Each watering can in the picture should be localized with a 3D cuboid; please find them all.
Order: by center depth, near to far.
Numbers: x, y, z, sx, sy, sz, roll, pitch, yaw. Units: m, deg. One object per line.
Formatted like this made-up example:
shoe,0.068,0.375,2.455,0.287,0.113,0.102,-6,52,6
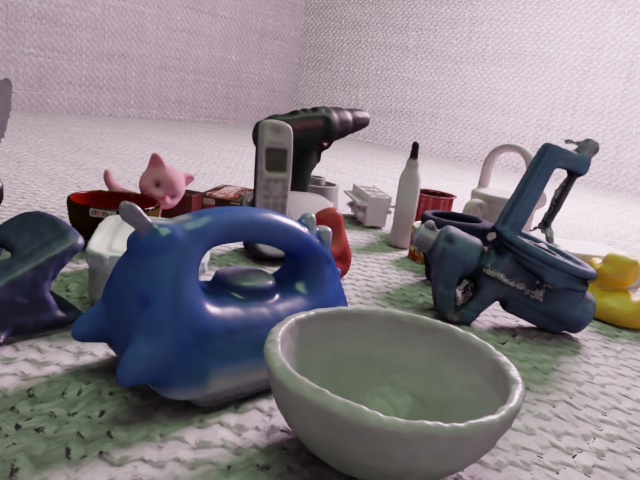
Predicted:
watering can,0.286,-0.054,0.893,0.100,0.194,0.173,16,16,29

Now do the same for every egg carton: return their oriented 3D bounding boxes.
egg carton,0.374,0.042,0.819,0.150,0.069,0.107,6,14,-6

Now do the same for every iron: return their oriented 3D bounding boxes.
iron,-0.056,0.034,0.471,0.259,0.141,0.118,-6,20,-44

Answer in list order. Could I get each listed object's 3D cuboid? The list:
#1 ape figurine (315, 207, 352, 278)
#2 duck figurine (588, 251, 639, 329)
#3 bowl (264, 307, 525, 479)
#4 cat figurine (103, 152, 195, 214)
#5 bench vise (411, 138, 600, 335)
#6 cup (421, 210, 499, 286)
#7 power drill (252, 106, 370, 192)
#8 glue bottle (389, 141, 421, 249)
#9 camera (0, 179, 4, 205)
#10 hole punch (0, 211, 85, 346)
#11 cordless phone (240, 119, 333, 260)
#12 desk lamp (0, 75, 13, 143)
ape figurine,0.007,0.003,0.727,0.076,0.092,0.077,5,15,-13
duck figurine,0.379,0.058,0.727,0.078,0.086,0.104,2,16,-23
bowl,0.042,0.107,0.377,0.167,0.075,0.167,8,14,-2
cat figurine,-0.247,-0.069,0.814,0.128,0.118,0.067,7,14,-5
bench vise,0.215,-0.008,0.624,0.208,0.220,0.121,4,15,-14
cup,0.187,0.015,0.772,0.118,0.095,0.091,7,14,-5
power drill,-0.017,-0.139,1.031,0.230,0.208,0.075,-2,18,-35
glue bottle,0.145,-0.077,0.947,0.037,0.173,0.078,9,14,5
camera,-0.463,-0.065,0.715,0.142,0.101,0.137,14,16,22
hole punch,-0.264,0.027,0.486,0.108,0.091,0.101,18,18,35
cordless phone,-0.035,-0.067,0.789,0.148,0.185,0.093,-3,18,-36
desk lamp,-0.414,-0.075,0.554,0.203,0.213,0.117,4,15,-14
